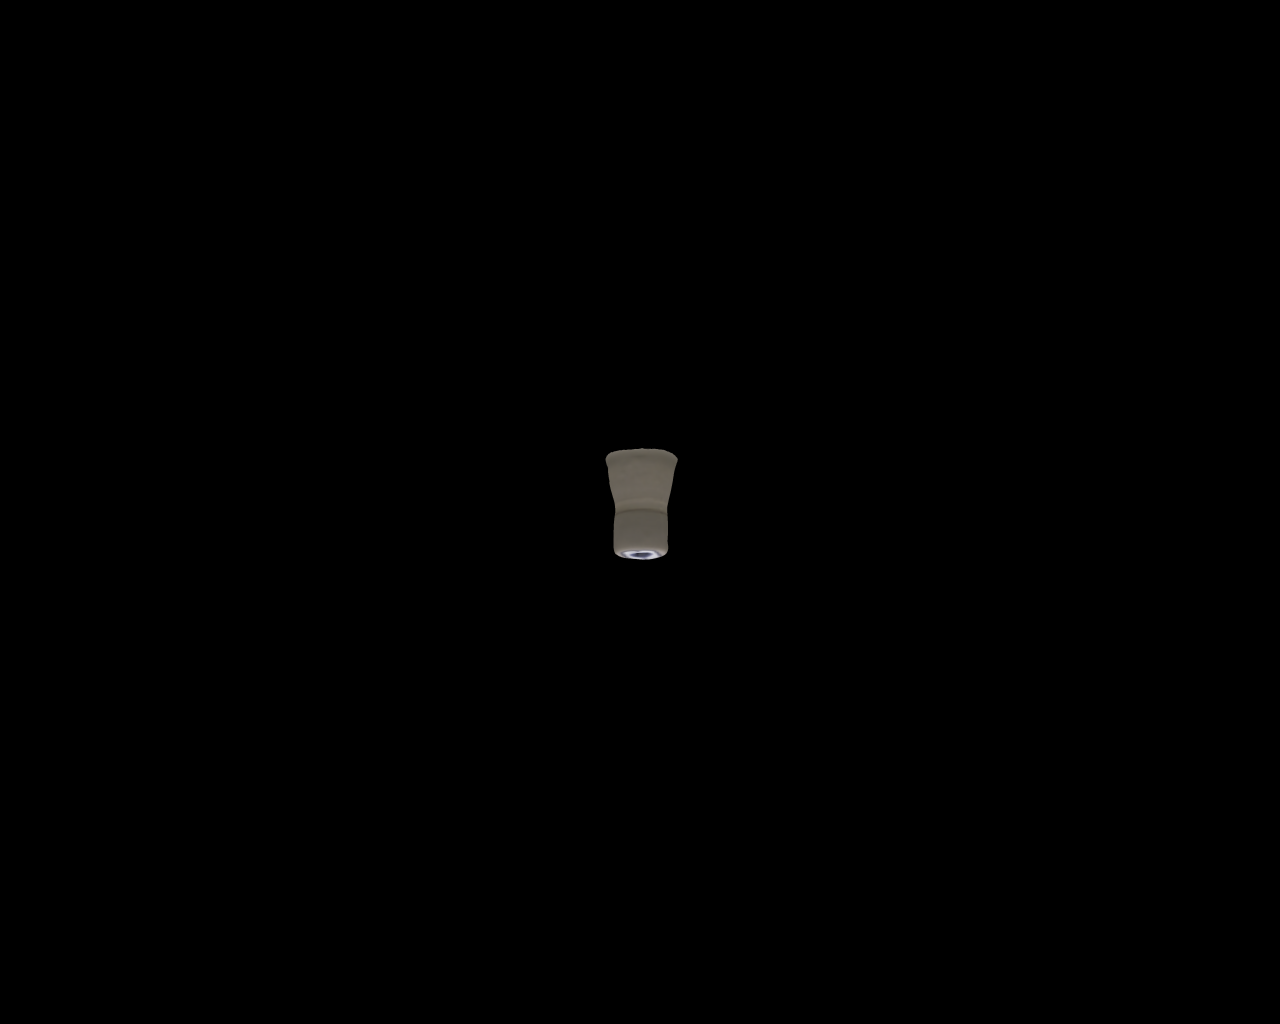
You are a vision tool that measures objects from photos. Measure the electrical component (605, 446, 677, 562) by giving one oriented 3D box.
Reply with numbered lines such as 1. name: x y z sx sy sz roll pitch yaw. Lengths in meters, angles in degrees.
1. electrical component: 0.001 -0.003 0.650 0.044 0.065 0.044 0 -14 0
